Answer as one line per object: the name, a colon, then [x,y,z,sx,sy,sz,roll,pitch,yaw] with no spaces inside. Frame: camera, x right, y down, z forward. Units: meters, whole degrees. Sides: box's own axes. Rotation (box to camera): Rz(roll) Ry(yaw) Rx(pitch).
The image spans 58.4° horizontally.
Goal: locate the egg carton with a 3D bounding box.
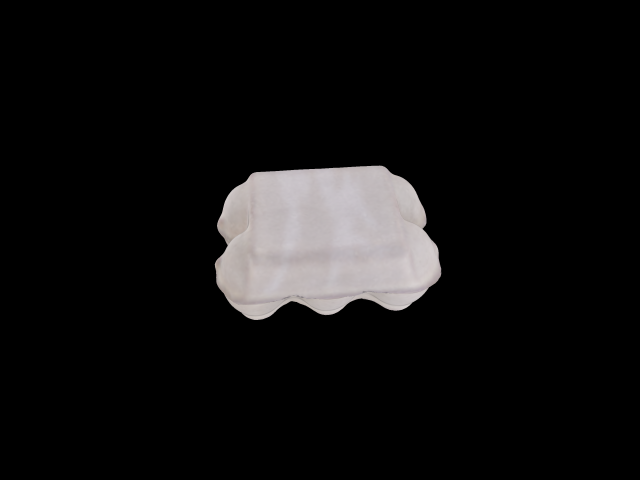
egg carton: [0.004,0.001,0.400,0.150,0.069,0.107,-4,46,-4]
